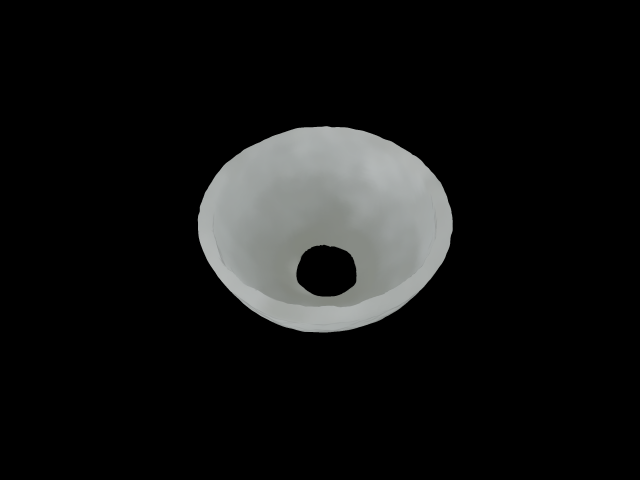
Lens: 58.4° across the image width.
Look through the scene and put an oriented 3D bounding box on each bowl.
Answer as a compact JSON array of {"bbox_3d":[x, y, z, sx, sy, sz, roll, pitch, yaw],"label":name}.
[{"bbox_3d":[0.004,0.001,0.400,0.167,0.075,0.167,0,51,0],"label":"bowl"}]
